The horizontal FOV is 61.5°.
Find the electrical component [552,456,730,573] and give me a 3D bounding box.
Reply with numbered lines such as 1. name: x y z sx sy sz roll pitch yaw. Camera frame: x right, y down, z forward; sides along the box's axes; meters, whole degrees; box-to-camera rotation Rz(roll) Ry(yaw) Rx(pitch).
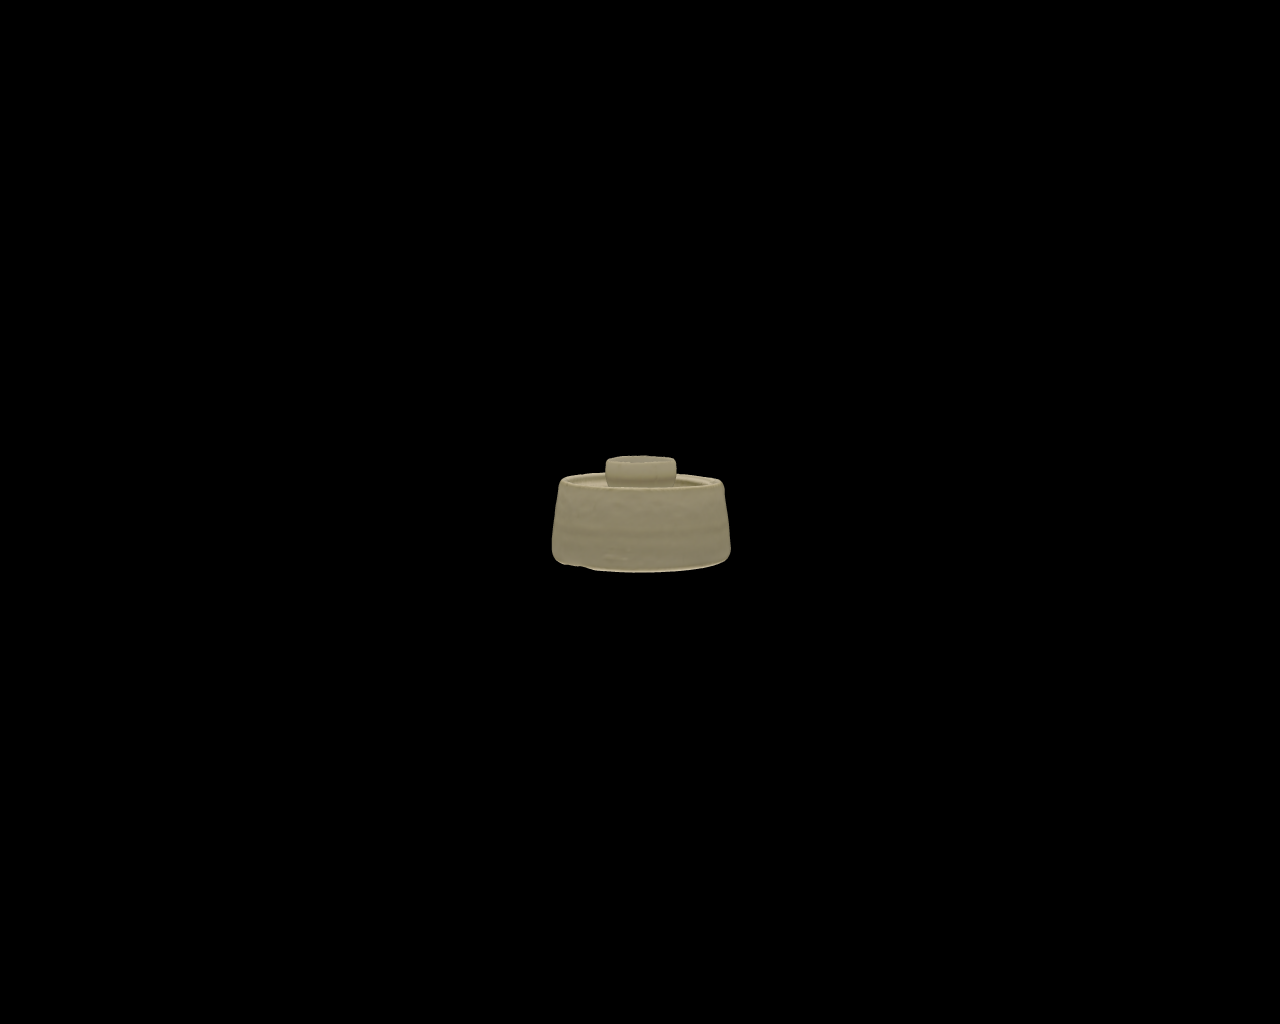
1. electrical component: 0.001 -0.003 0.650 0.108 0.060 0.108 0 7 0
